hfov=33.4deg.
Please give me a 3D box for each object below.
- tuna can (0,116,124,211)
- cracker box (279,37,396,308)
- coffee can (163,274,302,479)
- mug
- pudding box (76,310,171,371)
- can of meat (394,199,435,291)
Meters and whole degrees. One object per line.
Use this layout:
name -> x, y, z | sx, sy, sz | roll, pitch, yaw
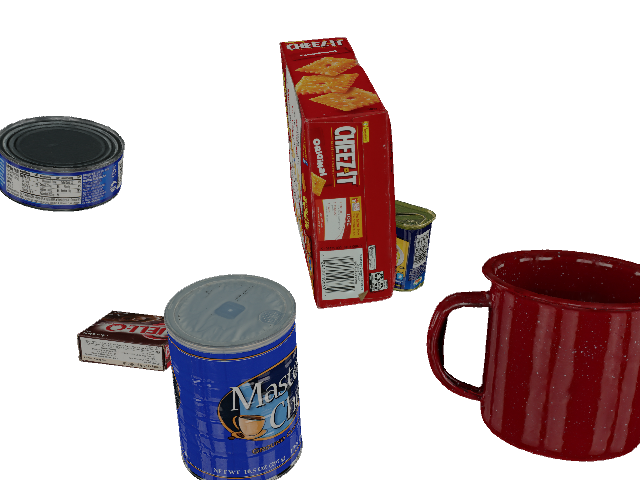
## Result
tuna can -> -0.178, -0.053, 0.732 | 0.086, 0.034, 0.086 | 6, 29, -4
cracker box -> 0.013, -0.066, 0.910 | 0.072, 0.164, 0.214 | -6, 26, -4
coffee can -> -0.068, 0.113, 0.861 | 0.103, 0.140, 0.103 | -2, 30, 1
mug -> 0.111, 0.055, 0.526 | 0.117, 0.081, 0.093 | 3, 15, 0
pudding box -> -0.218, 0.118, 1.266 | 0.114, 0.039, 0.090 | 3, 15, 16
can of meat -> 0.072, 0.002, 1.182 | 0.102, 0.084, 0.057 | 18, 26, 27
